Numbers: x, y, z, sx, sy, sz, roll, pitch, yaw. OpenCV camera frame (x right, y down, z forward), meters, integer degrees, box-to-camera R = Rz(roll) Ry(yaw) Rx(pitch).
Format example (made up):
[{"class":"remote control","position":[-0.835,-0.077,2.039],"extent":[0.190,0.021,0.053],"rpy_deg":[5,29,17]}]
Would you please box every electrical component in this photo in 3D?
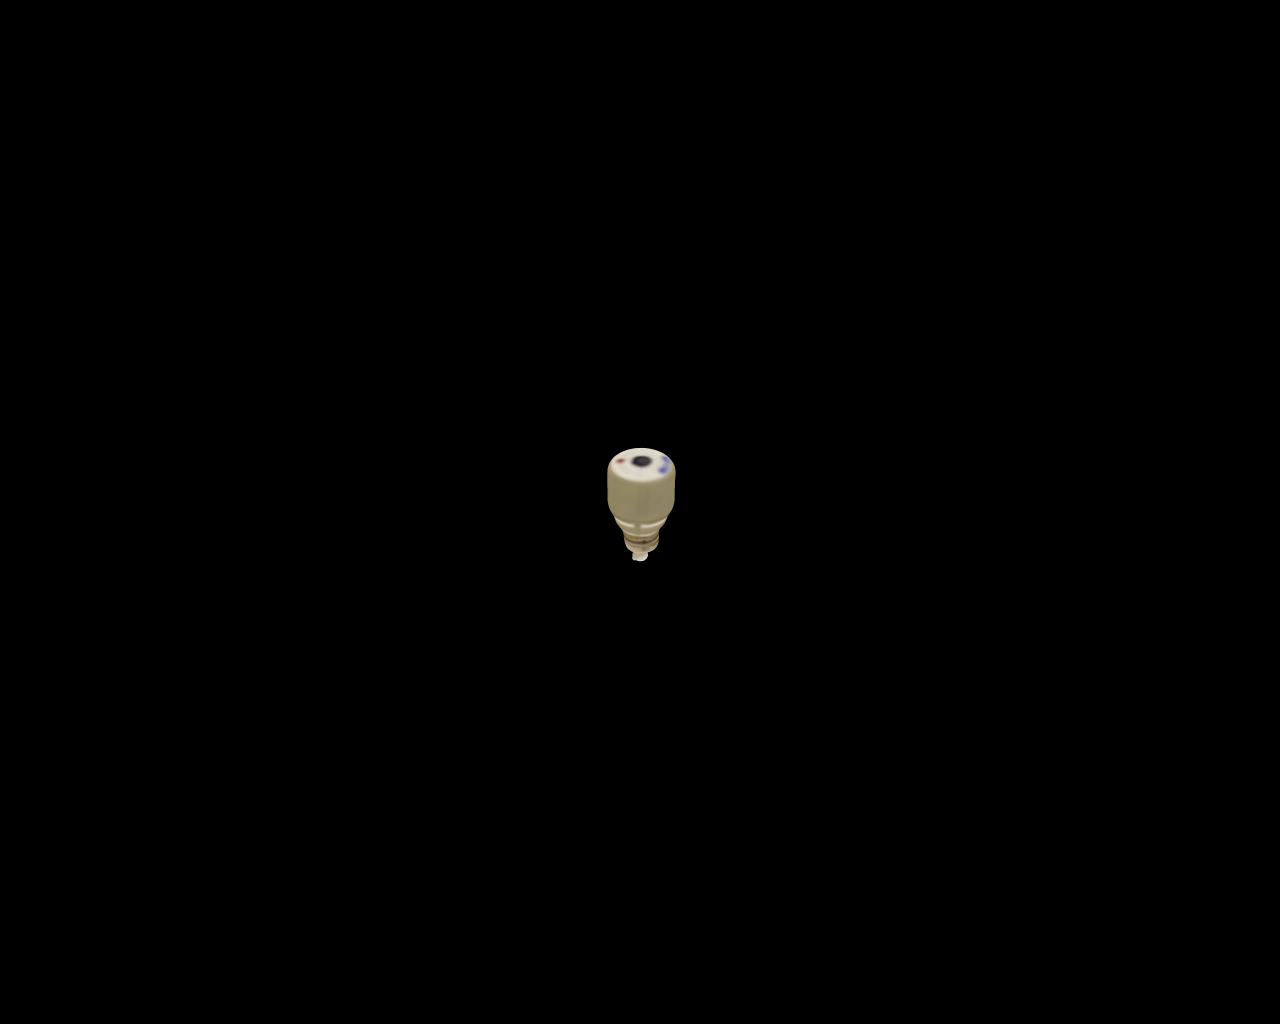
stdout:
[{"class":"electrical component","position":[0.001,-0.003,0.650],"extent":[0.040,0.078,0.040],"rpy_deg":[0,36,0]}]
